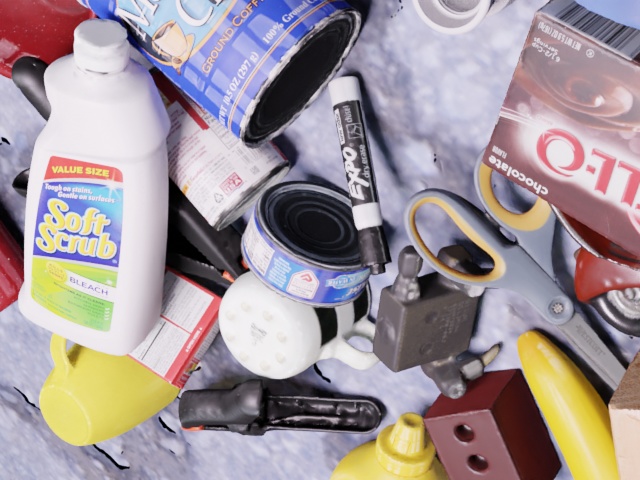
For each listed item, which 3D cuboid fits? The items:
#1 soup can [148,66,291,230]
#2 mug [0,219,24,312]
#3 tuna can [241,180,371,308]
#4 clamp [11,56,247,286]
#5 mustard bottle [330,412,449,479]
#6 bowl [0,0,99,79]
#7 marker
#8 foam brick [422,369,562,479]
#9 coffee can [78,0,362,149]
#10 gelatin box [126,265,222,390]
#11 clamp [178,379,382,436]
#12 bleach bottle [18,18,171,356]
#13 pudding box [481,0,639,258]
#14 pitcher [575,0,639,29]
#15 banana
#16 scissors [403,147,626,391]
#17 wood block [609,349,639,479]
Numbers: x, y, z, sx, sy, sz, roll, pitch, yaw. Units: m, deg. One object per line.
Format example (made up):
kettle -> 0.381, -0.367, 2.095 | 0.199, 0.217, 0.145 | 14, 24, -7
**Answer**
soup can -> -0.076, -0.065, 0.699 | 0.102, 0.068, 0.069 | 49, 132, 2
mug -> -0.292, 0.023, 0.897 | 0.081, 0.093, 0.117 | 56, 163, -11
tuna can -> -0.004, 0.001, 0.673 | 0.086, 0.086, 0.034 | 35, 129, 15
clamp -> -0.134, -0.036, 0.750 | 0.210, 0.036, 0.165 | 29, 150, 8
mustard bottle -> 0.050, 0.200, 0.763 | 0.096, 0.058, 0.192 | 23, 126, 22
bowl -> -0.195, -0.190, 0.723 | 0.162, 0.055, 0.162 | 17, 123, 27
marker -> 0.024, -0.038, 0.644 | 0.020, 0.020, 0.121 | -16, 81, 40
foam brick -> 0.111, 0.130, 0.686 | 0.053, 0.051, 0.078 | -17, 104, 40
coffee can -> -0.061, -0.137, 0.625 | 0.140, 0.102, 0.103 | 42, 131, 9
gelatin box -> -0.121, 0.057, 0.798 | 0.089, 0.073, 0.030 | 29, 171, 19
clamp -> -0.040, 0.126, 0.782 | 0.120, 0.039, 0.172 | 20, 162, -28
bleach bottle -> -0.146, -0.033, 0.682 | 0.102, 0.068, 0.251 | 23, 137, 11
pudding box -> 0.137, -0.046, 0.474 | 0.114, 0.039, 0.090 | 35, 139, 20
pitcher -> 0.175, -0.206, 0.414 | 0.149, 0.144, 0.243 | 14, 119, 14
banana -> 0.169, 0.150, 0.655 | 0.070, 0.037, 0.198 | 5, 118, 60
scissors -> 0.142, 0.018, 0.619 | 0.201, 0.016, 0.096 | 32, 97, -10
wood block -> 0.228, 0.162, 0.595 | 0.091, 0.090, 0.206 | 1, 115, 34
